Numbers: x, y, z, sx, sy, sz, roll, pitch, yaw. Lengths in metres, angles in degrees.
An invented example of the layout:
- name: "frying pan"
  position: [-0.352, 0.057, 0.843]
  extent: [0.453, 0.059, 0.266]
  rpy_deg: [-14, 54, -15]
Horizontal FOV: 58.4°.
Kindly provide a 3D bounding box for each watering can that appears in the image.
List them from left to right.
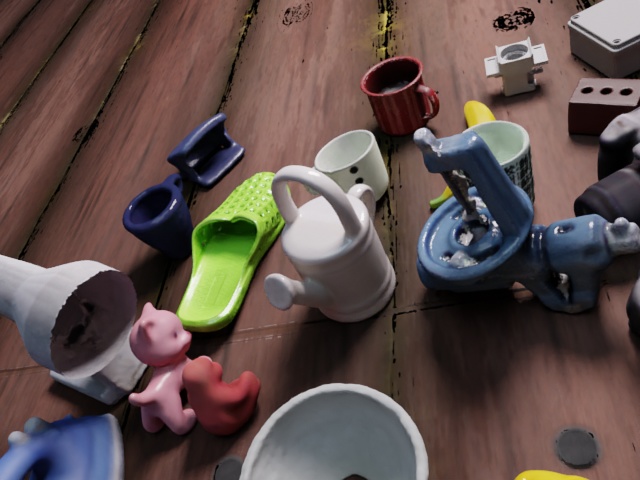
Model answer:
- name: "watering can"
  position: [0.007, 0.003, 0.614]
  extent: [0.100, 0.195, 0.173]
  rpy_deg: [-6, 48, 23]

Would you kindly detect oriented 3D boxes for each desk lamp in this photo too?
- name: "desk lamp"
  position: [-0.286, 0.101, 0.657]
  extent: [0.202, 0.214, 0.118]
  rpy_deg: [7, 54, 32]

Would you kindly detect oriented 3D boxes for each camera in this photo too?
- name: "camera"
  position: [0.325, -0.064, 0.584]
  extent: [0.137, 0.101, 0.143]
  rpy_deg: [-28, 43, 1]

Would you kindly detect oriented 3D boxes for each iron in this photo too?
- name: "iron"
  position: [-0.282, 0.264, 0.553]
  extent: [0.118, 0.142, 0.258]
  rpy_deg: [-12, 46, 17]

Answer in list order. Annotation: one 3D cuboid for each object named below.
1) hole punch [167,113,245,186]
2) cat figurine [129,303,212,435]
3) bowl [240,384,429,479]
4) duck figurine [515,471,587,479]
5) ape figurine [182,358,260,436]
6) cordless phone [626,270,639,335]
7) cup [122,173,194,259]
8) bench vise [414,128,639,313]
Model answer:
- name: "hole punch"
  position: [-0.198, -0.154, 0.942]
  extent: [0.100, 0.091, 0.109]
  rpy_deg: [23, 63, 40]
- name: "cat figurine"
  position: [-0.180, 0.136, 0.640]
  extent: [0.067, 0.118, 0.128]
  rpy_deg: [-9, 46, 20]
- name: "bowl"
  position: [0.018, 0.215, 0.496]
  extent: [0.167, 0.075, 0.167]
  rpy_deg: [-14, 45, 15]
- name: "duck figurine"
  position: [0.185, 0.202, 0.415]
  extent: [0.077, 0.086, 0.104]
  rpy_deg: [-45, 46, -17]
- name: "ape figurine"
  position: [-0.111, 0.157, 0.604]
  extent: [0.077, 0.092, 0.076]
  rpy_deg: [4, 52, 30]
- name: "cordless phone"
  position: [0.317, 0.011, 0.455]
  extent: [0.148, 0.185, 0.093]
  rpy_deg: [-42, 45, -14]
- name: "cup"
  position: [-0.216, -0.029, 0.830]
  extent: [0.091, 0.095, 0.118]
  rpy_deg: [-1, 50, 26]
- name: "bench vise"
  position: [0.178, -0.029, 0.538]
  extent: [0.207, 0.220, 0.121]
  rpy_deg: [-13, 45, 16]
